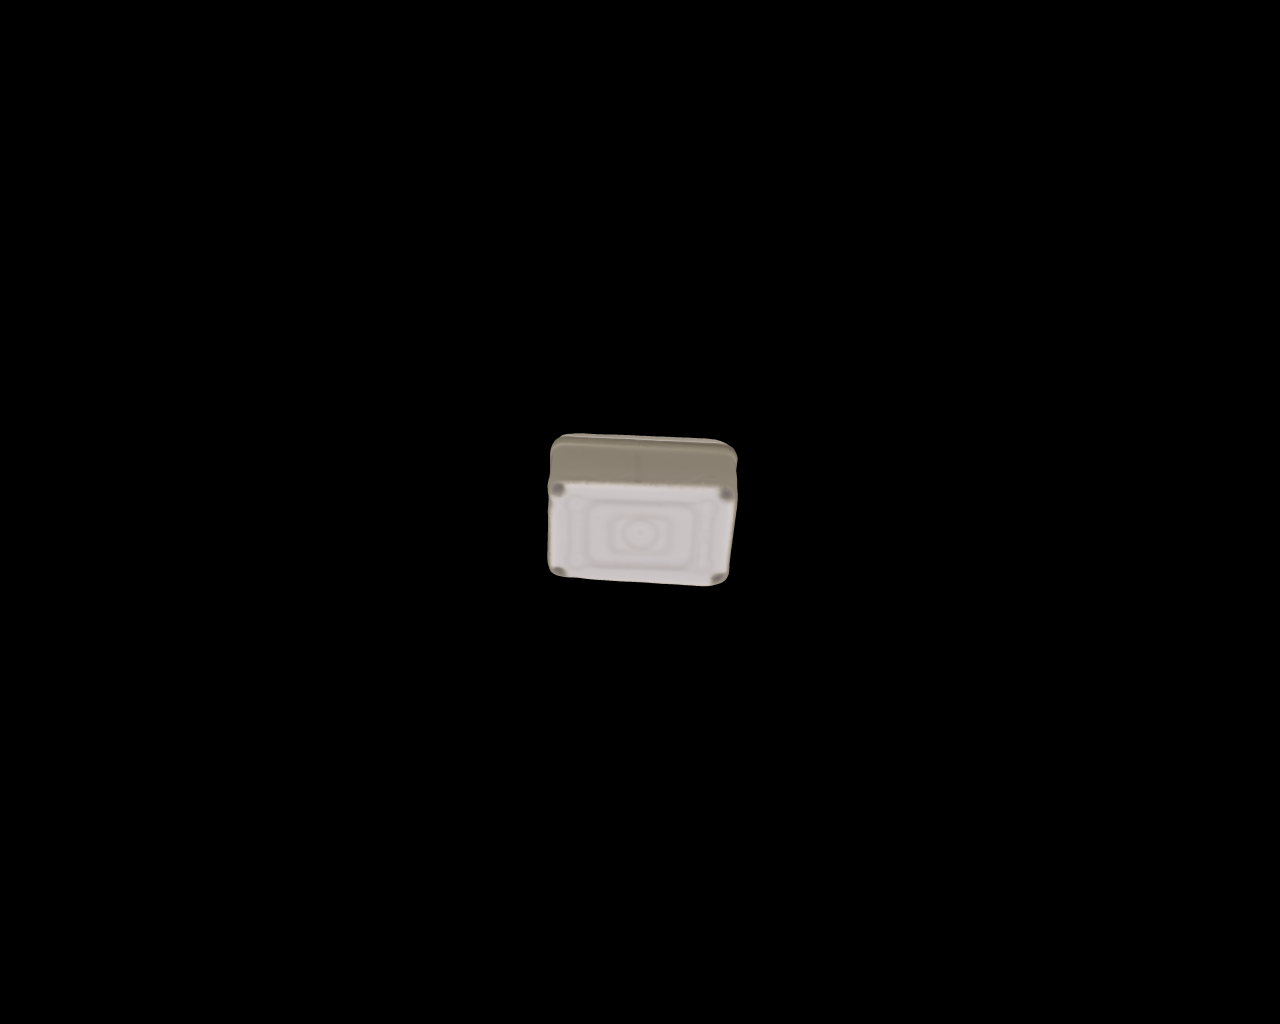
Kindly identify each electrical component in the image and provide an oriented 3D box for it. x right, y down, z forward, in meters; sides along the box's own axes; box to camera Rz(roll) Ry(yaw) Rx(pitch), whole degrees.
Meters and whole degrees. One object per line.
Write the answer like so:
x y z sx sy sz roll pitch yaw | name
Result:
0.001 -0.003 0.650 0.113 0.078 0.057 3 35 -2 | electrical component
